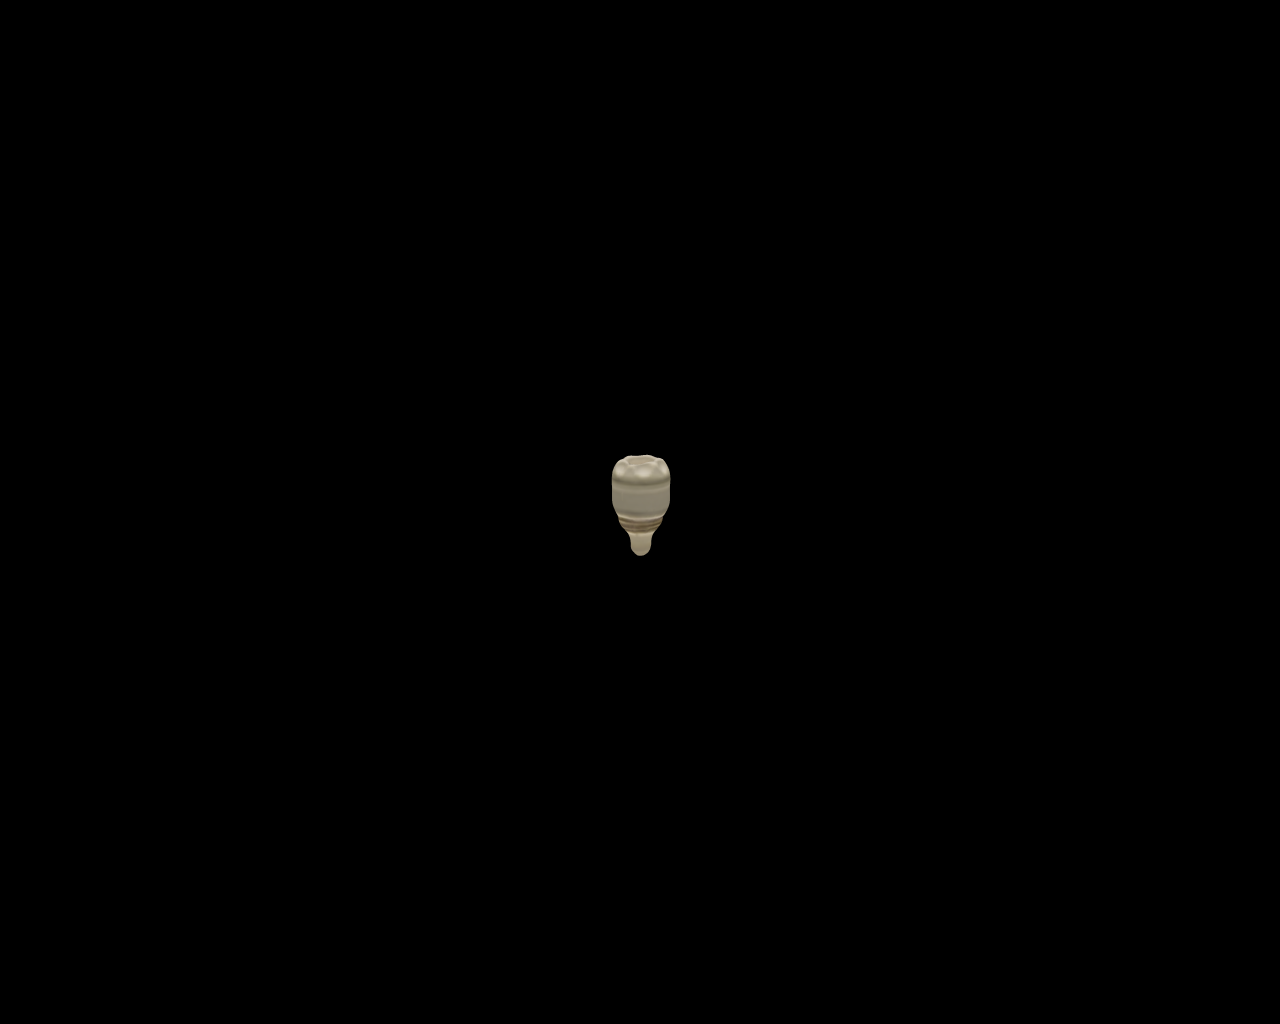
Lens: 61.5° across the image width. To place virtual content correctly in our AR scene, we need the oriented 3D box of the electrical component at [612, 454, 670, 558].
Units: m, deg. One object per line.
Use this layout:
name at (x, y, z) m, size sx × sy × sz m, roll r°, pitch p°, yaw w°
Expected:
electrical component at (0.001, -0.003, 0.650) m, size 0.035 × 0.061 × 0.035 m, roll 0°, pitch 15°, yaw 0°
